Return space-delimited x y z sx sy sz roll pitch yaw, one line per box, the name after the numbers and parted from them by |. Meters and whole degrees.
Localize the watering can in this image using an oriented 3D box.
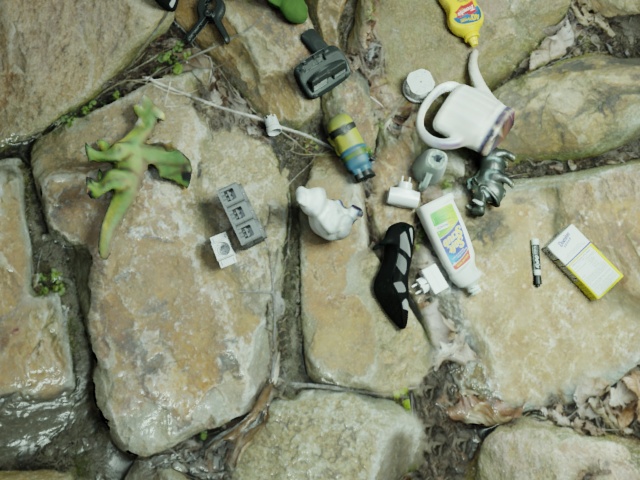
0.394 -0.346 1.316 0.226 0.352 0.102 33 -22 16 | watering can

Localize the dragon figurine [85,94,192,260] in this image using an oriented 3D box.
-0.444 -0.166 1.290 0.243 0.413 0.121 -7 -9 -10 | dragon figurine

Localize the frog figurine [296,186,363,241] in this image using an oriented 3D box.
0.004 -0.063 1.243 0.159 0.121 0.140 10 29 -45 | frog figurine
